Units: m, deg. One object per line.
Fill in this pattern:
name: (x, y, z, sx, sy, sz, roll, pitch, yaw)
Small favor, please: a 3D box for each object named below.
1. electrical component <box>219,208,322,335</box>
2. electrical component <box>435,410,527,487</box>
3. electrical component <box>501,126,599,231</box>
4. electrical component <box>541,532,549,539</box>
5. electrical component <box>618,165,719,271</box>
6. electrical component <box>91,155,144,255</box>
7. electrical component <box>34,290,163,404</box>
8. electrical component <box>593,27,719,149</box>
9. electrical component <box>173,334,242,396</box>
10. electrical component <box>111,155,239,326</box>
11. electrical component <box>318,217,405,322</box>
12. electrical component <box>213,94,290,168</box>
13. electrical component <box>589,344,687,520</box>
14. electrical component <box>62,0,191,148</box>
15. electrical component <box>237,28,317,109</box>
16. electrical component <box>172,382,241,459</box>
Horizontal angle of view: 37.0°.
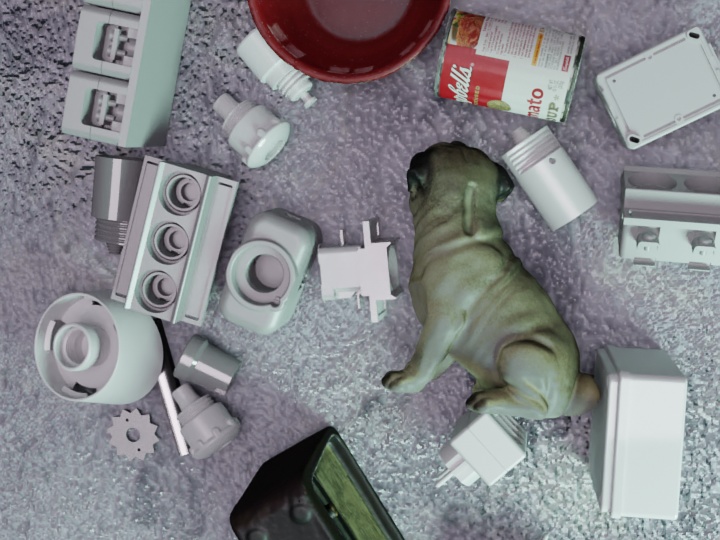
electrical component: (-0.074, 0.001, 0.872, 0.054, 0.059, 0.095, 24, 100, 6)
electrical component: (0.090, 0.146, 0.859, 0.077, 0.066, 0.047, -43, 89, 12)
electrical component: (0.144, -0.075, 0.834, 0.043, 0.043, 0.081, -35, 90, 12)
electrical component: (0.145, 0.250, 0.872, 0.083, 0.047, 0.075, 23, 100, 6)
electrical component: (0.258, -0.038, 0.808, 0.121, 0.078, 0.063, 5, 120, 9)
electrical component: (-0.201, -0.053, 0.896, 0.043, 0.043, 0.081, 8, 99, 9)
electrical component: (-0.223, 0.066, 0.910, 0.099, 0.064, 0.099, -2, 86, 25)
electrical component: (0.230, -0.137, 0.803, 0.096, 0.061, 0.061, -26, 92, 12)
electrical component: (-0.127, 0.081, 0.902, 0.046, 0.040, 0.040, 26, 101, 1)
electrical component: (-0.148, -0.025, 0.880, 0.079, 0.063, 0.121, 17, 99, 7)
electrical component: (0.000, 0.000, 0.869, 0.064, 0.042, 0.081, -4, 96, 14)
electrical component: (-0.091, -0.117, 0.869, 0.062, 0.048, 0.048, 42, 102, 9)
electrical component: (0.209, 0.120, 0.814, 0.056, 0.108, 0.108, 3, 97, 7)
electrical component: (-0.186, -0.177, 0.854, 0.062, 0.089, 0.150, 13, 99, 8)
electrical component: (-0.064, -0.163, 0.860, 0.040, 0.040, 0.078, -40, 89, 12)
electrical component: (-0.134, 0.124, 0.907, 0.048, 0.048, 0.062, -39, 82, 12)
